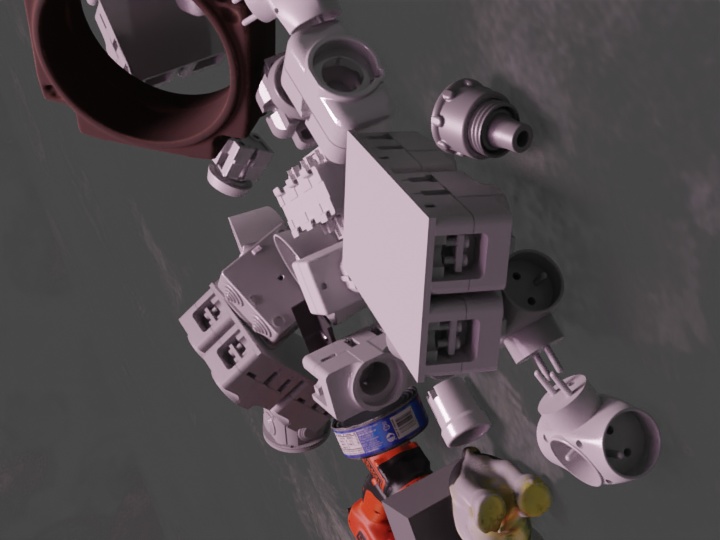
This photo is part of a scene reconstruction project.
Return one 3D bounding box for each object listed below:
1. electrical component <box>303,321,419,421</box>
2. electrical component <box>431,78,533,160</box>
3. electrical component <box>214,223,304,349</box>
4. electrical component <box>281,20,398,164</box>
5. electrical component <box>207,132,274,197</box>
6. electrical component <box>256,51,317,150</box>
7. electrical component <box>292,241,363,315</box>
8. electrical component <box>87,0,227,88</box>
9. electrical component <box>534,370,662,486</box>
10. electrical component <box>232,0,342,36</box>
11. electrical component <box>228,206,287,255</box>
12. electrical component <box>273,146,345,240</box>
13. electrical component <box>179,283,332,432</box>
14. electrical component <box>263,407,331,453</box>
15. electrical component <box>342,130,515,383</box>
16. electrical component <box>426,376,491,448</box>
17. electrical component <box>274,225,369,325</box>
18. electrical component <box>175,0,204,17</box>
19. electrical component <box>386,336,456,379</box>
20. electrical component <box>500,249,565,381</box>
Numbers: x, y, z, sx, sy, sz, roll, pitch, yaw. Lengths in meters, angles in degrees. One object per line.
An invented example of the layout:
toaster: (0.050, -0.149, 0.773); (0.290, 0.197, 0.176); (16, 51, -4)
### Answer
electrical component: (0.005, 0.090, 0.956); (0.056, 0.089, 0.050); (30, 140, 57)
electrical component: (0.077, -0.087, 0.652); (0.062, 0.048, 0.048); (30, 140, 47)
electrical component: (-0.081, 0.014, 1.054); (0.099, 0.100, 0.048); (47, 159, 5)
electrical component: (-0.016, -0.136, 0.808); (0.095, 0.054, 0.059); (59, 158, 17)
electrical component: (-0.123, -0.107, 1.082); (0.048, 0.066, 0.055); (50, 121, 36)
electrical component: (-0.050, -0.144, 0.879); (0.078, 0.058, 0.057); (64, 162, 4)
electrical component: (0.000, 0.000, 0.877); (0.076, 0.083, 0.047); (-1, 112, 68)
electrical component: (-0.214, -0.278, 1.060); (0.186, 0.105, 0.060); (66, 160, -1)
electrical component: (0.139, 0.094, 0.681); (0.079, 0.044, 0.077); (51, 162, -11)
electrical component: (-0.063, -0.214, 0.818); (0.079, 0.043, 0.077); (-24, 90, 28)
electrical component: (-0.105, -0.017, 1.140); (0.099, 0.064, 0.099); (51, 155, 35)
electrical component: (-0.023, -0.066, 0.890); (0.078, 0.063, 0.121); (66, 159, -2)
electrical component: (-0.101, 0.100, 1.136); (0.105, 0.060, 0.186); (50, -173, 35)
electrical component: (-0.075, 0.170, 1.254); (0.080, 0.080, 0.051); (42, 143, 47)
electrical component: (0.042, -0.018, 0.715); (0.186, 0.060, 0.105); (-124, 33, -62)
electrical component: (0.079, 0.115, 0.877); (0.040, 0.040, 0.046); (102, 145, -58)
electrical component: (-0.033, 0.002, 0.988); (0.099, 0.064, 0.099); (50, 155, 35)
electrical component: (-0.146, -0.279, 0.959); (0.054, 0.059, 0.095); (34, 143, 54)
electrical component: (0.056, 0.054, 0.844); (0.047, 0.055, 0.055); (32, 141, 50)
electrical component: (0.109, 0.036, 0.709); (0.079, 0.043, 0.077); (61, 159, 13)
